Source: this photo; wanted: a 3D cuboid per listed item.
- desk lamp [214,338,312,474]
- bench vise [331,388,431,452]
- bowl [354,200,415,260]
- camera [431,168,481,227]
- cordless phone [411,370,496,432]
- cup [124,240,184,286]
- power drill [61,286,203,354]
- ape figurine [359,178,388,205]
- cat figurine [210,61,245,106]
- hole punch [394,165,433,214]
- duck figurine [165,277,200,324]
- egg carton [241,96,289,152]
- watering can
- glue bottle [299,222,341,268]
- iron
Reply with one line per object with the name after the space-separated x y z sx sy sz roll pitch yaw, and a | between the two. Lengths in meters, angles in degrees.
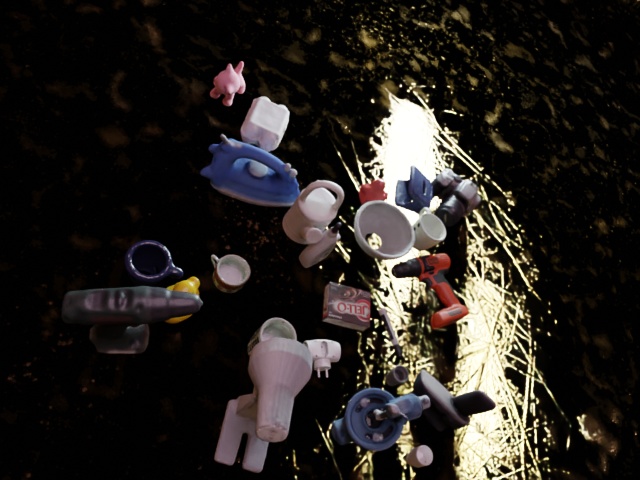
-0.100 0.309 1.069 0.118 0.213 0.203 20 56 -14 | desk lamp
0.143 0.339 1.163 0.208 0.219 0.121 -29 77 -34 | bench vise
0.152 -0.013 1.456 0.168 0.074 0.167 12 59 -19 | bowl
0.368 -0.114 1.599 0.143 0.100 0.137 40 54 0 | camera
0.293 0.338 1.256 0.147 0.184 0.094 41 54 1 | cordless phone
-0.340 0.064 1.167 0.118 0.094 0.092 21 56 -13 | cup
-0.348 0.142 1.049 0.230 0.208 0.075 4 61 -23 | power drill
0.145 -0.128 1.507 0.078 0.092 0.076 33 54 -5 | ape figurine
-0.231 -0.411 1.473 0.067 0.117 0.128 32 54 -6 | cat figurine
0.268 -0.138 1.571 0.101 0.091 0.108 19 56 -15 | hole punch
-0.284 0.117 1.169 0.077 0.086 0.105 40 54 1 | duck figurine
-0.141 -0.299 1.482 0.107 0.069 0.150 23 55 -12 | egg carton
-0.009 -0.069 1.337 0.101 0.193 0.172 -3 64 -26 | watering can
0.012 0.005 1.319 0.078 0.173 0.037 -26 76 -34 | glue bottle
-0.142 -0.167 1.362 0.259 0.141 0.118 19 56 -15 | iron
